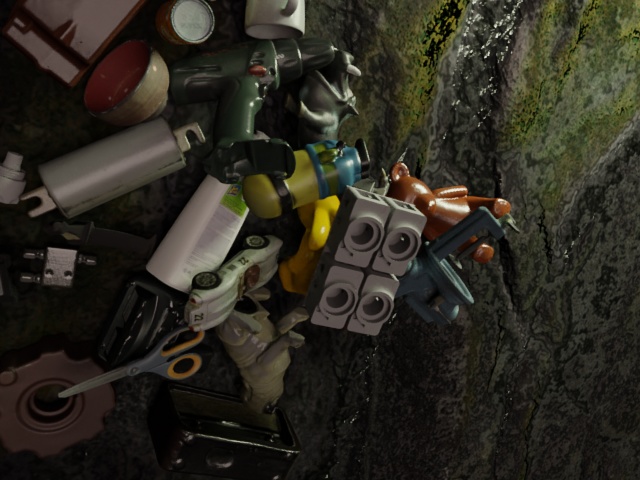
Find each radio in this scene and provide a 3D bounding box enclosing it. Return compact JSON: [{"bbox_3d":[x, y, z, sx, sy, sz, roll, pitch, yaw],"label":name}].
[{"bbox_3d":[-0.150,0.310,0.859,0.229,0.131,0.073,21,99,-28],"label":"radio"}]

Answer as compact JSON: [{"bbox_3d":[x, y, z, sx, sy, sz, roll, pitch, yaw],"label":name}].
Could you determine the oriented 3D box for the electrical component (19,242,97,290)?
[{"bbox_3d":[-0.358,0.037,0.738,0.094,0.021,0.063,7,104,-27],"label":"electrical component"}]

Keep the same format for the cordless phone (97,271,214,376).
[{"bbox_3d":[-0.223,0.139,0.812,0.184,0.089,0.146,23,96,-40],"label":"cordless phone"}]

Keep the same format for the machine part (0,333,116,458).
[{"bbox_3d":[-0.383,0.224,0.769,0.179,0.056,0.179,-8,111,-23],"label":"machine part"}]

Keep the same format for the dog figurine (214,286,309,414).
[{"bbox_3d":[-0.120,0.183,0.860,0.172,0.121,0.190,29,114,4],"label":"dog figurine"}]

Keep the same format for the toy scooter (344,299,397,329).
[{"bbox_3d":[0.110,0.084,0.936,0.135,0.075,0.184,28,90,-28],"label":"toy scooter"}]

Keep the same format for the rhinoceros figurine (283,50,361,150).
[{"bbox_3d":[0.006,-0.185,0.800,0.112,0.073,0.190,4,105,-24],"label":"rhinoceros figurine"}]

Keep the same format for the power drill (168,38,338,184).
[{"bbox_3d":[-0.079,-0.179,0.694,0.232,0.086,0.207,-6,66,-5],"label":"power drill"}]

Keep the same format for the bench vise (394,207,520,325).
[{"bbox_3d":[0.185,0.023,0.834,0.240,0.129,0.223,-38,108,15],"label":"bench vise"}]

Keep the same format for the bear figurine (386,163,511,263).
[{"bbox_3d":[0.201,-0.049,0.905,0.195,0.132,0.120,20,93,-34],"label":"bear figurine"}]

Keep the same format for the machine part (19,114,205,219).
[{"bbox_3d":[-0.268,-0.097,0.703,0.243,0.079,0.079,-28,116,-13],"label":"machine part"}]

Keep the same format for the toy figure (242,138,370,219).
[{"bbox_3d":[-0.019,-0.087,0.733,0.180,0.089,0.082,-14,116,-7],"label":"toy figure"}]

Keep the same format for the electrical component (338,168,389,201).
[{"bbox_3d":[0.064,-0.084,0.856,0.078,0.102,0.045,83,27,-57],"label":"electrical component"}]

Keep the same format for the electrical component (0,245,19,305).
[{"bbox_3d":[-0.454,0.050,0.685,0.119,0.048,0.074,-4,108,-25],"label":"electrical component"}]

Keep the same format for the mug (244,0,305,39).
[{"bbox_3d":[-0.057,-0.330,0.710,0.081,0.110,0.107,-1,94,-20],"label":"mug"}]

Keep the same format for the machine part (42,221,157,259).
[{"bbox_3d":[-0.296,-0.004,0.729,0.139,0.084,0.039,15,75,-36],"label":"machine part"}]

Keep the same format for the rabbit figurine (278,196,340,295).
[{"bbox_3d":[-0.002,-0.003,0.829,0.122,0.162,0.173,-4,91,-11],"label":"rabbit figurine"}]

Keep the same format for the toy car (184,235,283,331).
[{"bbox_3d":[-0.123,0.058,0.782,0.202,0.056,0.073,-43,153,-48],"label":"toy car"}]

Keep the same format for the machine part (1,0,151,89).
[{"bbox_3d":[-0.244,-0.267,0.586,0.087,0.201,0.201,39,89,-27],"label":"machine part"}]

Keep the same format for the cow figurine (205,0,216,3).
[{"bbox_3d":[-0.113,-0.375,0.683,0.068,0.098,0.167,38,70,-24],"label":"cow figurine"}]
